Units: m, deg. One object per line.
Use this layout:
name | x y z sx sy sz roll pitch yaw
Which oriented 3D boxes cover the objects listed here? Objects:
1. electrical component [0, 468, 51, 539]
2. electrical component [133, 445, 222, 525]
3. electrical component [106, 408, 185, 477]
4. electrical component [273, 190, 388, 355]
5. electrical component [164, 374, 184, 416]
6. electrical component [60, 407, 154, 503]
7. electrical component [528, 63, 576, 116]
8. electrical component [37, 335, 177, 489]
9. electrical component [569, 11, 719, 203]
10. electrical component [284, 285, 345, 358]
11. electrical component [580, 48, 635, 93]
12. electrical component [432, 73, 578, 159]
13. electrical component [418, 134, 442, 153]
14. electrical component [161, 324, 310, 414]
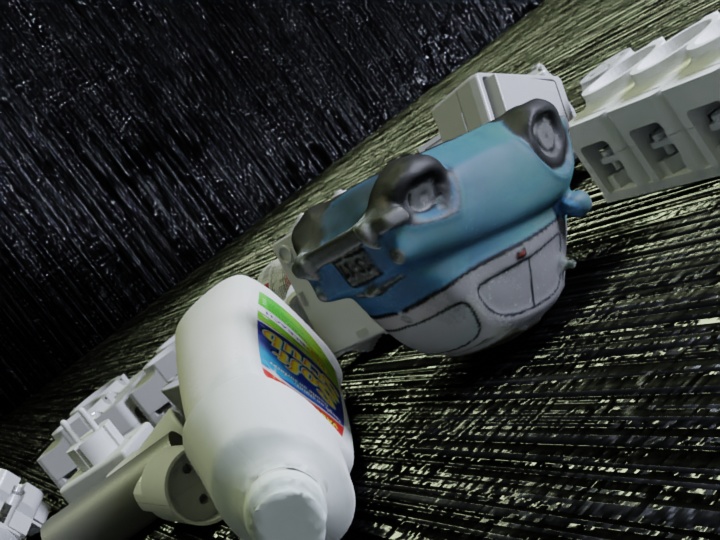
electrical component | -0.301 0.205 0.885 0.058 0.078 0.057 -30 32 36
electrical component | -0.101 0.121 0.611 0.043 0.043 0.081 -40 9 -26
electrical component | -0.136 0.130 0.720 0.065 0.044 0.044 -42 9 -5
electrical component | 0.000 0.000 0.688 0.048 0.099 0.100 -27 -1 -44
electrical component | -0.094 0.080 0.805 0.100 0.048 0.100 -38 9 -20
electrical component | -0.183 0.133 0.768 0.066 0.076 0.047 -33 9 21
electrical component | 0.142 -0.133 0.968 0.096 0.061 0.061 -34 8 14
electrical component | -0.179 0.112 0.927 0.186 0.060 0.105 -35 8 7
electrical component | 0.186 -0.096 0.578 0.089 0.061 0.150 -39 9 -18
electrical component | -0.023 0.028 0.770 0.078 0.058 0.057 -37 11 -4
electrical component | 0.182 -0.116 0.731 0.045 0.055 0.045 -36 8 6
electrical component | 0.110 -0.099 0.747 0.096 0.061 0.061 -5 -18 -34
electrical component | 0.082 -0.065 0.801 0.042 0.081 0.064 -32 -19 23
electrical component | -0.068 0.071 0.685 0.099 0.064 0.099 -35 8 6
